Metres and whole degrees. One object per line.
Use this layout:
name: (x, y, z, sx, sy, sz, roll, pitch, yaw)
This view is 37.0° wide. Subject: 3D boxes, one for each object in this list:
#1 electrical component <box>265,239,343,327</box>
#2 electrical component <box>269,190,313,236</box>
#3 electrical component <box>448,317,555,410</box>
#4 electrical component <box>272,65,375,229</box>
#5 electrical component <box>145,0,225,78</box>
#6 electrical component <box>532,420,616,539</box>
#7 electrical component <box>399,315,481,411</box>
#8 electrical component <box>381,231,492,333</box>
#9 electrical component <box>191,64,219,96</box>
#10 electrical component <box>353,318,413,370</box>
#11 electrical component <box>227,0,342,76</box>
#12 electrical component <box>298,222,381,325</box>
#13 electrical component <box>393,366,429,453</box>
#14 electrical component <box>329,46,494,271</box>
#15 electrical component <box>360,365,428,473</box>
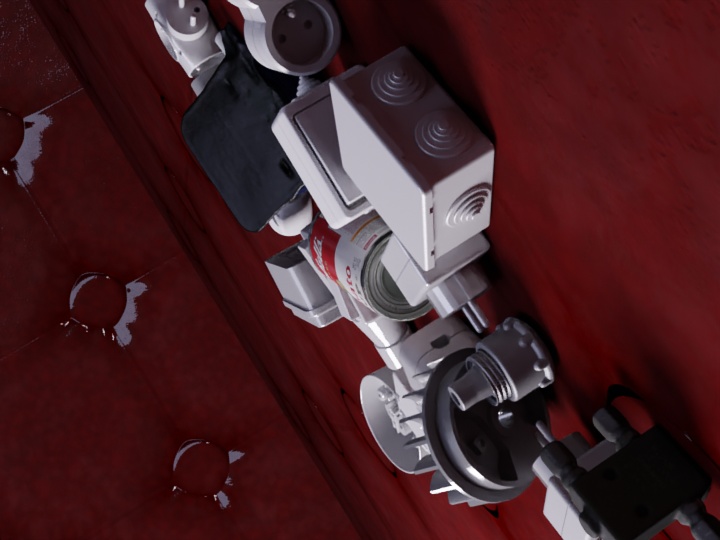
electrical component: (-0.029, 0.003, 0.936, 0.057, 0.078, 0.113, 64, 168, -11)
electrical component: (-0.076, -0.080, 1.003, 0.079, 0.043, 0.077, 56, 168, 16)
electrical component: (0.083, 0.062, 0.653, 0.048, 0.062, 0.048, 55, 168, 18)
electrical component: (-0.011, -0.083, 0.676, 0.096, 0.062, 0.061, 59, 169, -3)
electrical component: (-0.156, -0.222, 0.965, 0.077, 0.044, 0.079, 58, 169, 1)
electrical component: (0.131, 0.125, 0.653, 0.076, 0.047, 0.065, 52, 167, 27)
electrical component: (0.074, 0.088, 0.782, 0.059, 0.054, 0.095, 46, 163, 48)
electrical component: (0.055, 0.005, 0.661, 0.076, 0.047, 0.065, 57, 168, 8)
electrical component: (-0.123, -0.148, 1.018, 0.077, 0.044, 0.079, 59, 168, -1)
electrical component: (0.026, 0.054, 0.931, 0.065, 0.044, 0.044, 58, 170, -27)
electrical component: (-0.066, -0.187, 0.661, 0.138, 0.052, 0.074, 63, 167, -24)
electrical component: (0.000, 0.000, 0.846, 0.096, 0.061, 0.062, 62, 168, -16)
electrical component: (0.071, 0.121, 0.892, 0.099, 0.048, 0.099, 53, 166, 29)
electrical component: (0.030, -0.062, 0.591, 0.099, 0.048, 0.099, 53, 167, 25)
electrical component: (0.043, 0.133, 0.999, 0.099, 0.064, 0.099, 54, 168, 17)
